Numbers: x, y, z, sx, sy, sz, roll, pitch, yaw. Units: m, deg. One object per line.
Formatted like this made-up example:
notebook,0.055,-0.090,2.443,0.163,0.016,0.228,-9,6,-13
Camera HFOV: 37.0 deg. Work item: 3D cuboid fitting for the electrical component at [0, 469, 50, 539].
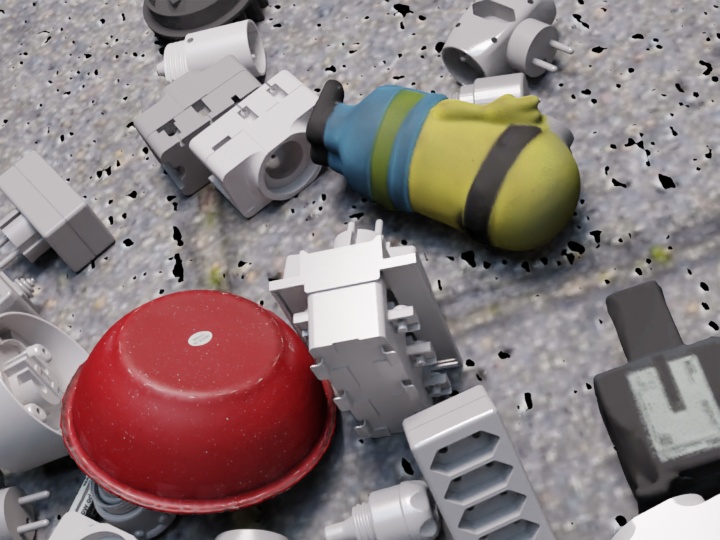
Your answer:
electrical component,-0.224,0.154,0.650,0.079,0.043,0.077,-17,53,8

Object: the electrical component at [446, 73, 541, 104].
electrical component,0.081,-0.109,0.725,0.078,0.040,0.040,-5,55,16

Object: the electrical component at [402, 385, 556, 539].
electrical component,0.059,0.105,0.571,0.047,0.083,0.075,-25,14,1

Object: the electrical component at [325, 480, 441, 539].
electrical component,0.011,0.137,0.585,0.061,0.035,0.035,-18,53,10

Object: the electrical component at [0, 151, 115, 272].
electrical component,-0.236,-0.031,0.779,0.076,0.047,0.083,-42,54,-11

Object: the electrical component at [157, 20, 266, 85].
electrical component,-0.118,-0.163,0.831,0.081,0.043,0.043,-10,54,12

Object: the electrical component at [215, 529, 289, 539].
electrical component,-0.061,0.172,0.558,0.043,0.079,0.077,0,56,3

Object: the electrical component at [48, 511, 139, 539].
electrical component,-0.134,0.176,0.595,0.089,0.055,0.050,16,63,28

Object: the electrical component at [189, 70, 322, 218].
electrical component,-0.063,-0.086,0.754,0.089,0.050,0.056,-39,53,-9

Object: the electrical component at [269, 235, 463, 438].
electrical component,0.008,0.043,0.596,0.079,0.121,0.063,-11,57,12

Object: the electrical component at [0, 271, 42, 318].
electrical component,-0.265,0.034,0.736,0.096,0.061,0.062,-44,54,-13

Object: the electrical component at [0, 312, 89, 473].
electrical component,-0.205,0.075,0.667,0.064,0.099,0.099,-28,52,7

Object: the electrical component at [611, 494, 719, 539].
electrical component,0.157,0.146,0.516,0.089,0.050,0.055,-28,52,0

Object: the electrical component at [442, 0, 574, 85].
electrical component,0.111,-0.158,0.747,0.079,0.043,0.077,32,72,34

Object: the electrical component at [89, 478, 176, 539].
electrical component,-0.136,0.126,0.626,0.048,0.062,0.048,-10,54,14

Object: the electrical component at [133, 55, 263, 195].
electrical component,-0.112,-0.108,0.787,0.089,0.050,0.055,-36,53,-7

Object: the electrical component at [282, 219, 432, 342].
electrical component,0.000,0.000,0.675,0.083,0.047,0.075,-4,56,17
